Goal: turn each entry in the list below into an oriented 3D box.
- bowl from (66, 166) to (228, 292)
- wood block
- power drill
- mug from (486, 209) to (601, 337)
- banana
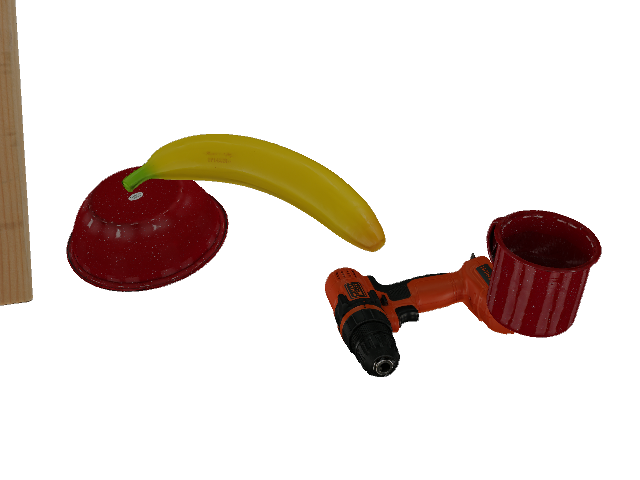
[{"bbox_3d":[-0.173,-0.024,1.035,0.162,0.055,0.162,-5,41,4],"label":"bowl"},{"bbox_3d":[-0.223,-0.069,0.615,0.090,0.206,0.090,-7,27,-23],"label":"wood block"},{"bbox_3d":[0.109,0.075,1.129,0.187,0.057,0.184,-6,28,-11],"label":"power drill"},{"bbox_3d":[0.187,0.025,0.956,0.093,0.081,0.117,-16,41,-28],"label":"mug"},{"bbox_3d":[-0.043,-0.042,0.791,0.198,0.069,0.037,13,-21,8],"label":"banana"}]
